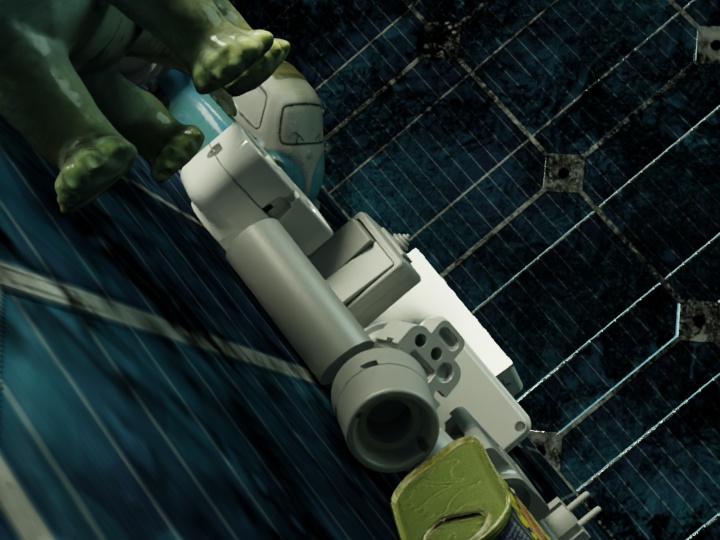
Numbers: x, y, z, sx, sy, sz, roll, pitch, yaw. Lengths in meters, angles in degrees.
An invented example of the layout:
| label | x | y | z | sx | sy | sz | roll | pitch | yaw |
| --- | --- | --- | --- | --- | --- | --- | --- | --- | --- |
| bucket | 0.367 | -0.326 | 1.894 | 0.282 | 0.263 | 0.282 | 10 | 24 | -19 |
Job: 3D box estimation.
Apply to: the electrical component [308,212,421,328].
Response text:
| label | x | y | z | sx | sy | sz | roll | pitch | yaw |
| --- | --- | --- | --- | --- | --- | --- | --- | --- | --- |
| electrical component | 0.000 | 0.000 | 0.867 | 0.061 | 0.096 | 0.061 | 53 | 6 | 24 |

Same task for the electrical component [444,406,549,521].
| label | x | y | z | sx | sy | sz | roll | pitch | yaw |
| --- | --- | --- | --- | --- | --- | --- | --- | --- | --- |
| electrical component | 0.084 | 0.147 | 0.738 | 0.089 | 0.050 | 0.055 | 48 | 4 | -35 |

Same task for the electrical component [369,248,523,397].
| label | x | y | z | sx | sy | sz | roll | pitch | yaw |
| --- | --- | --- | --- | --- | --- | --- | --- | --- | --- |
| electrical component | 0.062 | 0.069 | 0.950 | 0.150 | 0.089 | 0.061 | 52 | -3 | 35 |

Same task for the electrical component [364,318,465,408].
| label | x | y | z | sx | sy | sz | roll | pitch | yaw |
| --- | --- | --- | --- | --- | --- | --- | --- | --- | --- |
| electrical component | 0.025 | 0.065 | 0.715 | 0.058 | 0.078 | 0.057 | 49 | -18 | -22 |

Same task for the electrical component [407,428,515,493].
| label | x | y | z | sx | sy | sz | roll | pitch | yaw |
| --- | --- | --- | --- | --- | --- | --- | --- | --- | --- |
| electrical component | 0.059 | 0.131 | 0.673 | 0.065 | 0.044 | 0.044 | 45 | 3 | 2 |

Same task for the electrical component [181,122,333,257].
| label | x | y | z | sx | sy | sz | roll | pitch | yaw |
| --- | --- | --- | --- | --- | --- | --- | --- | --- | --- |
| electrical component | -0.071 | -0.042 | 0.714 | 0.095 | 0.059 | 0.053 | 48 | 4 | -32 |

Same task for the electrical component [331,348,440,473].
| label | x | y | z | sx | sy | sz | roll | pitch | yaw |
| --- | --- | --- | --- | --- | --- | --- | --- | --- | --- |
| electrical component | 0.014 | 0.076 | 0.580 | 0.055 | 0.055 | 0.047 | 49 | 7 | -20 |

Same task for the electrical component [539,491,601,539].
| label | x | y | z | sx | sy | sz | roll | pitch | yaw |
| --- | --- | --- | --- | --- | --- | --- | --- | --- | --- |
| electrical component | 0.142 | 0.192 | 0.786 | 0.047 | 0.076 | 0.083 | 48 | 4 | -28 |

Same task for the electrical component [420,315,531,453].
| label | x | y | z | sx | sy | sz | roll | pitch | yaw |
| --- | --- | --- | --- | --- | --- | --- | --- | --- | --- |
| electrical component | 0.066 | 0.098 | 0.808 | 0.113 | 0.078 | 0.057 | 50 | 0 | 6 |
